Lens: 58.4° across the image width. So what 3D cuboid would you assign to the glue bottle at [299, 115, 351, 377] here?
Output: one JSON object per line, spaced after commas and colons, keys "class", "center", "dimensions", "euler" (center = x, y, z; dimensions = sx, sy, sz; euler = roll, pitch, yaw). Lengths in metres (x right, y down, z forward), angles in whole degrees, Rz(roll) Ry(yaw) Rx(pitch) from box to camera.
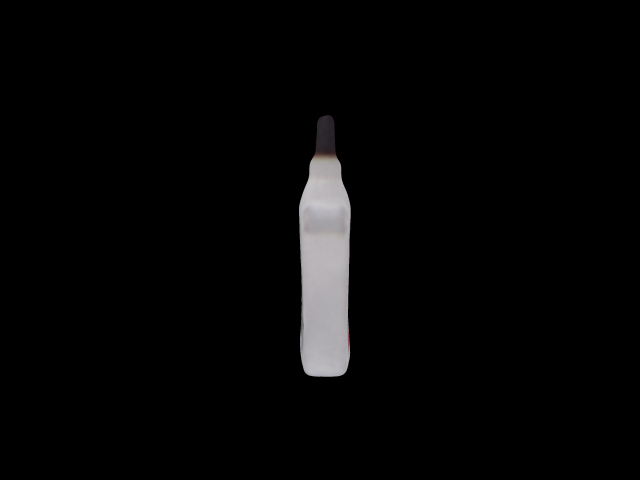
{"class": "glue bottle", "center": [0.004, 0.001, 0.400], "dimensions": [0.037, 0.173, 0.078], "euler": [0, 11, -2]}
